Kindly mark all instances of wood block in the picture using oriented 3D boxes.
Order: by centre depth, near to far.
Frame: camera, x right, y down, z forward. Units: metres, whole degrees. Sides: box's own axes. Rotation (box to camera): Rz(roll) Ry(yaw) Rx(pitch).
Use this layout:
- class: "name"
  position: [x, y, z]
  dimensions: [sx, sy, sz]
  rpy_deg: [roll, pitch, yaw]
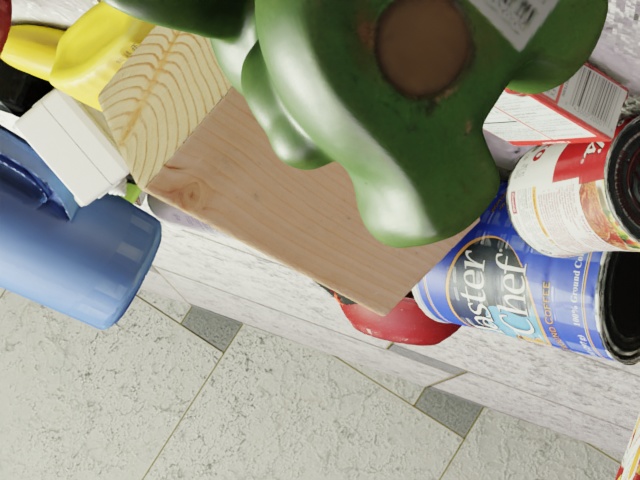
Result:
- class: "wood block"
  position: [-0.012, -0.045, 0.613]
  dimensions: [0.205, 0.091, 0.090]
  rpy_deg: [29, -160, -44]

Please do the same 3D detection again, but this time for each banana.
- class: "banana"
  position: [-0.151, -0.115, 0.749]
  dimensions: [0.198, 0.037, 0.069]
  rpy_deg: [20, 171, 5]

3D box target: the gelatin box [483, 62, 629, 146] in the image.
- class: "gelatin box"
  position: [0.088, -0.076, 0.506]
  dimensions: [0.089, 0.030, 0.073]
  rpy_deg: [25, 171, -26]

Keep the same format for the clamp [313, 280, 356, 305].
- class: "clamp"
  position: [-0.006, 0.001, 0.839]
  dimensions: [0.165, 0.036, 0.210]
  rpy_deg: [29, 167, 14]

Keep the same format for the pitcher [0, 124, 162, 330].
- class: "pitcher"
  position: [-0.255, -0.027, 0.881]
  dimensions: [0.242, 0.145, 0.149]
  rpy_deg: [28, -168, -14]

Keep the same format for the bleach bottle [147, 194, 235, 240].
- class: "bleach bottle"
  position: [-0.024, -0.018, 0.962]
  dimensions: [0.251, 0.068, 0.102]
  rpy_deg: [15, 171, 13]

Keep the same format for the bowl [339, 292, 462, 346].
- class: "bowl"
  position: [0.083, 0.070, 1.096]
  dimensions: [0.162, 0.055, 0.162]
  rpy_deg: [10, -173, -1]

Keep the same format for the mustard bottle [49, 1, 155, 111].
- class: "mustard bottle"
  position: [-0.067, -0.084, 0.680]
  dimensions: [0.191, 0.058, 0.096]
  rpy_deg: [27, 150, -37]

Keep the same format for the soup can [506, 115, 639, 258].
- class: "soup can"
  position: [0.148, -0.025, 0.548]
  dimensions: [0.068, 0.068, 0.102]
  rpy_deg: [23, 171, -15]

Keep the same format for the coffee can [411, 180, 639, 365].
- class: "coffee can"
  position: [0.142, 0.015, 0.680]
  dimensions: [0.141, 0.103, 0.102]
  rpy_deg: [11, 167, 43]

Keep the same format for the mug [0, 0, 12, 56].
- class: "mug"
  position: [-0.253, -0.146, 0.674]
  dimensions: [0.081, 0.093, 0.117]
  rpy_deg: [22, -158, -42]

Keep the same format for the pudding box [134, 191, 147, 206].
- class: "pudding box"
  position: [-0.232, -0.079, 1.107]
  dimensions: [0.113, 0.039, 0.090]
  rpy_deg: [20, 169, -3]

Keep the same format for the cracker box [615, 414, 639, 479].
- class: "cracker box"
  position: [0.247, 0.117, 0.690]
  dimensions: [0.072, 0.213, 0.164]
  rpy_deg: [20, 171, 16]

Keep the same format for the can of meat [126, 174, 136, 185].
- class: "can of meat"
  position: [-0.171, -0.083, 0.913]
  dimensions: [0.102, 0.057, 0.083]
  rpy_deg: [15, 170, 30]
